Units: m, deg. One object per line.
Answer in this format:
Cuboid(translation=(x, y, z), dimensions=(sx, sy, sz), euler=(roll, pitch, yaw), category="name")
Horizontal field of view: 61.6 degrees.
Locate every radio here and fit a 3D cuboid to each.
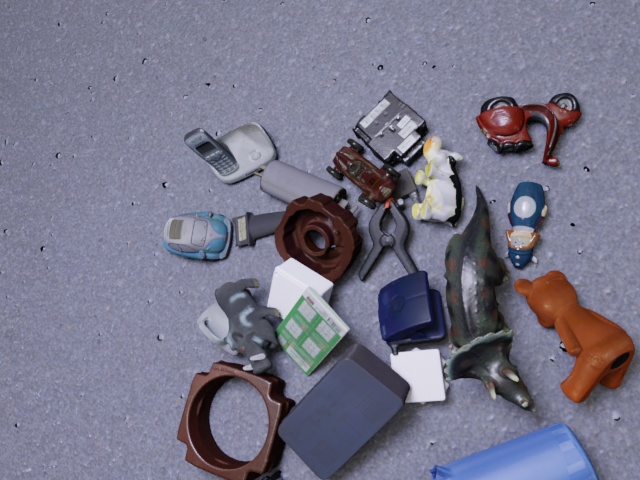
Cuboid(translation=(0.038, 0.303, 0.955), dimensions=(0.131, 0.073, 0.229), euler=(41, 110, 7), category="radio")

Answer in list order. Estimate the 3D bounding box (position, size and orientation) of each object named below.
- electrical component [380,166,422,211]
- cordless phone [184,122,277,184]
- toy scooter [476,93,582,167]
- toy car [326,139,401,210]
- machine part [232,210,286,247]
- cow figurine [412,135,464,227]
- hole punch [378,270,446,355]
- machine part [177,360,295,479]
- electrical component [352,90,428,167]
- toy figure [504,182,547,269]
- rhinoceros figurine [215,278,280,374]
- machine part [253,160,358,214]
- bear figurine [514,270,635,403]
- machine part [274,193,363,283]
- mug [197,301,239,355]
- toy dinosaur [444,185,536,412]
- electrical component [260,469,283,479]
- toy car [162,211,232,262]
Cuboid(translation=(0.150, -0.102, 1.062), dimensions=(0.078, 0.045, 0.102), euler=(-20, 73, 15), category="electrical component")
Cuboid(translation=(-0.188, -0.204, 1.123), dimensions=(0.147, 0.184, 0.089), euler=(-25, 68, 12), category="cordless phone")
Cuboid(translation=(0.385, -0.198, 0.991), dimensions=(0.184, 0.075, 0.135), euler=(-1, 79, 13), category="toy scooter")
Cuboid(translation=(0.078, -0.136, 1.056), dimensions=(0.089, 0.053, 0.202), euler=(-53, 42, 11), category="toy car")
Cuboid(translation=(-0.122, -0.031, 1.144), dimensions=(0.139, 0.039, 0.084), euler=(-16, 66, 17), category="machine part")
Cuboid(translation=(0.235, -0.111, 1.020), dimensions=(0.098, 0.068, 0.167), euler=(10, 83, -14), category="cow figurine")
Cuboid(translation=(0.160, 0.125, 0.972), dimensions=(0.116, 0.092, 0.142), euler=(-12, 56, 16), category="hole punch")
Cuboid(translation=(-0.163, 0.350, 1.051), dimensions=(0.202, 0.087, 0.201), euler=(12, 82, 22), category="machine part")
Cuboid(translation=(0.149, -0.213, 1.080), dimensions=(0.115, 0.058, 0.134), euler=(-43, 70, 8), category="electrical component")
Cuboid(translation=(0.367, -0.026, 0.970), dimensions=(0.064, 0.058, 0.154), euler=(1, 78, 58), category="toy figure")
Cuboid(translation=(-0.138, 0.163, 1.038), dimensions=(0.190, 0.112, 0.073), euler=(61, 142, 16), category="rhinoceros figurine")
Cuboid(translation=(-0.035, -0.102, 1.107), dimensions=(0.243, 0.079, 0.079), euler=(26, 88, 21), category="machine part")
Cuboid(translation=(0.413, 0.149, 0.898), dimensions=(0.196, 0.120, 0.131), euler=(48, 141, 46), category="bear figurine")
Cuboid(translation=(-0.002, -0.003, 1.047), dimensions=(0.180, 0.056, 0.179), euler=(13, 116, 28), category="machine part")
Cuboid(translation=(-0.189, 0.181, 1.088), dimensions=(0.107, 0.109, 0.081), euler=(43, 102, 10), category="mug")
Cuboid(translation=(0.263, 0.083, 0.909), dimensions=(0.131, 0.192, 0.404), euler=(-8, 78, 14), category="toy dinosaur")
Cuboid(translation=(-0.074, 0.496, 0.996), dimensions=(0.048, 0.074, 0.119), euler=(-40, 65, 7), category="electrical component")
Cuboid(translation=(-0.278, -0.016, 1.157), dimensions=(0.162, 0.103, 0.109), euler=(6, 80, 17), category="toy car")
